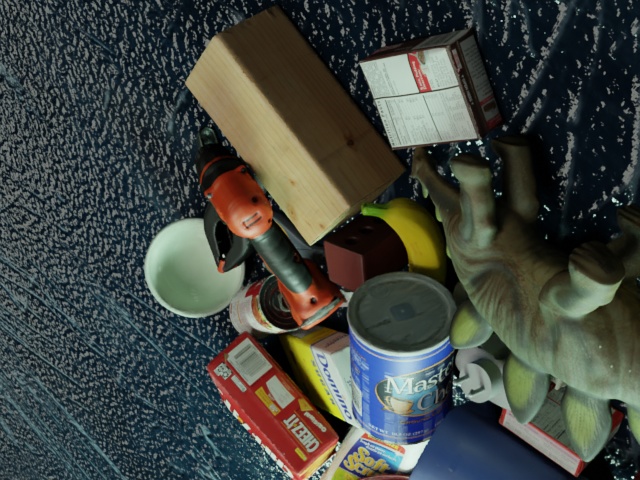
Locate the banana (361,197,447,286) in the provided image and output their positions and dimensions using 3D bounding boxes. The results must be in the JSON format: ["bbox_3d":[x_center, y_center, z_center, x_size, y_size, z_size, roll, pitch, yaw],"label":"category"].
[{"bbox_3d":[0.091,0.025,1.043,0.037,0.069,0.198,-96,-9,-50],"label":"banana"}]

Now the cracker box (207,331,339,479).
[{"bbox_3d":[-0.056,0.210,1.287,0.164,0.072,0.214,47,168,12],"label":"cracker box"}]

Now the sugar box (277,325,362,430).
[{"bbox_3d":[0.012,0.148,1.198,0.093,0.048,0.176,68,164,-10],"label":"sugar box"}]

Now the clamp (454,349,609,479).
[{"bbox_3d":[0.199,0.200,1.079,0.210,0.036,0.164,21,132,35],"label":"clamp"}]

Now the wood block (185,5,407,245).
[{"bbox_3d":[-0.025,-0.113,1.042,0.206,0.090,0.090,52,144,4],"label":"wood block"}]

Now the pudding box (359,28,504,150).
[{"bbox_3d":[0.096,-0.129,0.934,0.114,0.039,0.090,1,119,51],"label":"pudding box"}]

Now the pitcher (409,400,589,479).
[{"bbox_3d":[0.199,0.274,0.996,0.243,0.144,0.149,28,128,23],"label":"pitcher"}]

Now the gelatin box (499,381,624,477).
[{"bbox_3d":[0.224,0.167,0.993,0.089,0.073,0.030,32,139,29],"label":"gelatin box"}]

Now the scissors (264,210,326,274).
[{"bbox_3d":[-0.008,0.001,1.177,0.202,0.016,0.096,-15,106,53],"label":"scissors"}]

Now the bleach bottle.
[{"bbox_3d":[0.072,0.235,1.235,0.103,0.068,0.251,37,139,20],"label":"bleach bottle"}]

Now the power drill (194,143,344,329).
[{"bbox_3d":[-0.059,-0.007,1.107,0.187,0.057,0.184,53,-179,-30],"label":"power drill"}]

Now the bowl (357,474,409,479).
[{"bbox_3d":[0.091,0.338,1.231,0.162,0.055,0.162,5,133,5],"label":"bowl"}]

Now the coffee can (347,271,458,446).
[{"bbox_3d":[0.079,0.115,1.027,0.103,0.102,0.140,30,143,31],"label":"coffee can"}]

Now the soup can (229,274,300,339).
[{"bbox_3d":[-0.057,0.077,1.232,0.068,0.068,0.102,58,153,-4],"label":"soup can"}]

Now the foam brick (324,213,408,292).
[{"bbox_3d":[0.049,0.010,1.065,0.053,0.078,0.051,23,135,38],"label":"foam brick"}]

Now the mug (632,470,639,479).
[{"bbox_3d":[0.319,0.224,0.923,0.081,0.093,0.117,42,159,10],"label":"mug"}]

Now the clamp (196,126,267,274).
[{"bbox_3d":[-0.092,-0.036,1.210,0.120,0.039,0.171,25,127,43],"label":"clamp"}]
